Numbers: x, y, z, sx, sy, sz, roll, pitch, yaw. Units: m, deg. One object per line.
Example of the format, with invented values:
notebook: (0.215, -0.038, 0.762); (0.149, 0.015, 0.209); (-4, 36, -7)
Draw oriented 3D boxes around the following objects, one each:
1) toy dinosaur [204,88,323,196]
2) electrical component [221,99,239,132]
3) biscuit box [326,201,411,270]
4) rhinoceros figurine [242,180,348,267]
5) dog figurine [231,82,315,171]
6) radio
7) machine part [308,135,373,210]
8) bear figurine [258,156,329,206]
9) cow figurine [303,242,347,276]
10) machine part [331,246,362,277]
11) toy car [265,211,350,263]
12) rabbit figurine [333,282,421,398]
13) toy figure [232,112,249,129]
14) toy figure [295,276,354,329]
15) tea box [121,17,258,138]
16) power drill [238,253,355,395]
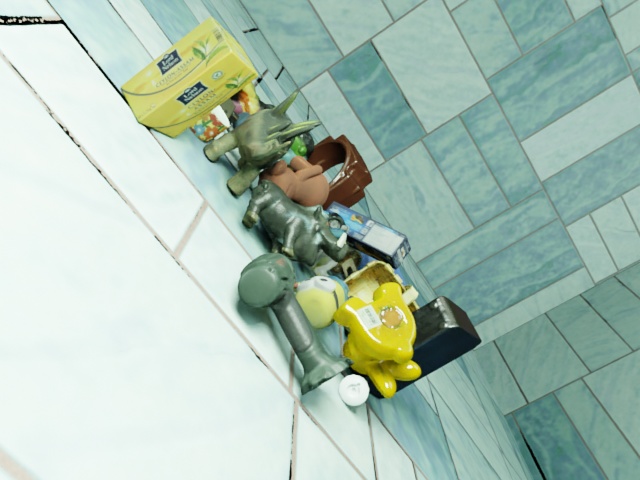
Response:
toy dinosaur: (-0.099, -0.178, 0.944); (0.105, 0.198, 0.472); (50, 12, -20)
electrical component: (-0.210, -0.272, 1.112); (0.102, 0.045, 0.078); (45, 46, -37)
biscuit box: (0.094, -0.012, 1.159); (0.203, 0.059, 0.062); (28, -18, 33)
rhinoceros figurine: (-0.040, -0.022, 0.903); (0.190, 0.112, 0.073); (38, -20, -7)
dog figurine: (-0.129, -0.278, 1.273); (0.219, 0.108, 0.192); (38, 5, -47)
radio: (0.171, 0.202, 1.000); (0.131, 0.229, 0.073); (38, 22, -47)
machine part: (0.012, -0.146, 1.289); (0.087, 0.201, 0.201); (44, 19, -38)
bear figurine: (-0.073, -0.113, 1.100); (0.132, 0.120, 0.195); (33, 17, 35)
cow figurine: (-0.004, -0.005, 1.127); (0.068, 0.098, 0.167); (43, 12, -38)
machine part: (0.041, -0.004, 1.269); (0.079, 0.079, 0.243); (47, 17, -42)
toy car: (-0.033, -0.010, 0.992); (0.162, 0.103, 0.109); (13, -3, -10)
rabbit figurine: (0.098, 0.174, 0.898); (0.162, 0.122, 0.173); (52, -35, 16)
toy figure: (-0.139, -0.215, 1.211); (0.154, 0.058, 0.064); (55, 17, -35)
toy figure: (0.011, 0.108, 0.948); (0.180, 0.082, 0.089); (26, 41, -75)
tea box: (-0.188, -0.231, 0.784); (0.068, 0.170, 0.098); (61, 14, 11)
power drill: (-0.032, 0.108, 0.774); (0.207, 0.086, 0.232); (64, 6, 9)
